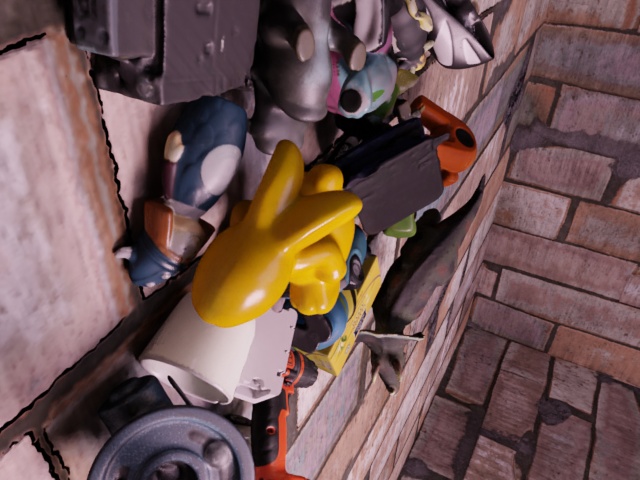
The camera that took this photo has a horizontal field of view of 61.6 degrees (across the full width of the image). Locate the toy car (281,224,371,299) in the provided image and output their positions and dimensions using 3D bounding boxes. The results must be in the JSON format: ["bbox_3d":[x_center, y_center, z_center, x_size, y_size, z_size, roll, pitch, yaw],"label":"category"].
[{"bbox_3d":[-0.001,-0.002,0.611,0.162,0.109,0.102,-48,128,-62],"label":"toy car"}]

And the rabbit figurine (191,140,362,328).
[{"bbox_3d":[-0.031,0.008,0.442,0.162,0.122,0.173,-53,171,34],"label":"rabbit figurine"}]

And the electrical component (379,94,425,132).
[{"bbox_3d":[0.082,-0.161,0.685,0.078,0.102,0.045,-48,125,-9],"label":"electrical component"}]

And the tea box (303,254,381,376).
[{"bbox_3d":[0.028,0.103,0.801,0.169,0.068,0.098,-63,157,-22],"label":"tea box"}]

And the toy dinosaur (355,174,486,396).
[{"bbox_3d":[0.164,0.061,0.895,0.404,0.131,0.192,-63,180,11],"label":"toy dinosaur"}]

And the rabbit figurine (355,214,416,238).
[{"bbox_3d":[0.084,-0.088,0.767,0.170,0.121,0.159,3,98,-86],"label":"rabbit figurine"}]

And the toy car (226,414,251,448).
[{"bbox_3d":[-0.117,0.240,0.584,0.073,0.056,0.201,-70,159,-3],"label":"toy car"}]

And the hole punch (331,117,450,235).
[{"bbox_3d":[0.071,-0.084,0.612,0.142,0.092,0.115,-26,149,2],"label":"hole punch"}]

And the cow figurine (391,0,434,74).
[{"bbox_3d":[0.097,-0.244,0.642,0.167,0.098,0.068,33,78,-62],"label":"cow figurine"}]

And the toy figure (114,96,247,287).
[{"bbox_3d":[-0.102,-0.033,0.406,0.064,0.058,0.154,21,89,-30],"label":"toy figure"}]

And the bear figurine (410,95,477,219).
[{"bbox_3d":[0.161,-0.123,0.892,0.196,0.132,0.120,-39,-140,50],"label":"bear figurine"}]

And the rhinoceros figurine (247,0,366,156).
[{"bbox_3d":[-0.027,-0.159,0.417,0.073,0.112,0.190,-21,122,-42],"label":"rhinoceros figurine"}]

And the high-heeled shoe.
[{"bbox_3d":[0.160,-0.328,0.664,0.086,0.145,0.248,-57,156,-33],"label":"high-heeled shoe"}]

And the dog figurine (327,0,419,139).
[{"bbox_3d":[0.042,-0.197,0.552,0.219,0.109,0.191,-34,135,-63],"label":"dog figurine"}]

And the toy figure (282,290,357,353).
[{"bbox_3d":[0.000,0.086,0.665,0.180,0.082,0.089,-66,141,-74],"label":"toy figure"}]

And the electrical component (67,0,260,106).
[{"bbox_3d":[-0.092,-0.147,0.335,0.134,0.058,0.114,-36,137,-56],"label":"electrical component"}]

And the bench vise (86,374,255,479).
[{"bbox_3d":[-0.091,0.214,0.391,0.129,0.241,0.223,-19,96,-18],"label":"bench vise"}]
